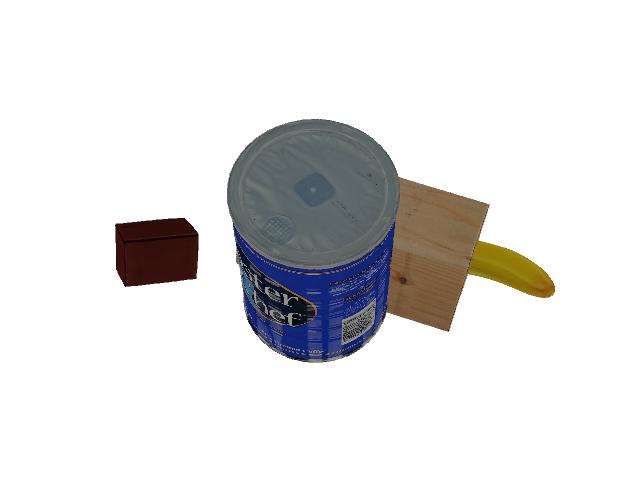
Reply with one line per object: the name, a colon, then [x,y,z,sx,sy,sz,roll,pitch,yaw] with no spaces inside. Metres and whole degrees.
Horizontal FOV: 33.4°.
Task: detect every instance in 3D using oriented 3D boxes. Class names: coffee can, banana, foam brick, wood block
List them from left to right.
foam brick: [-0.170,0.011,1.106,0.078,0.051,0.053,-6,22,-19]
coffee can: [-0.004,0.004,0.687,0.103,0.103,0.140,0,-30,1]
wood block: [0.036,-0.005,0.970,0.206,0.091,0.090,18,46,9]
banana: [0.163,0.027,1.141,0.198,0.037,0.069,9,37,30]
